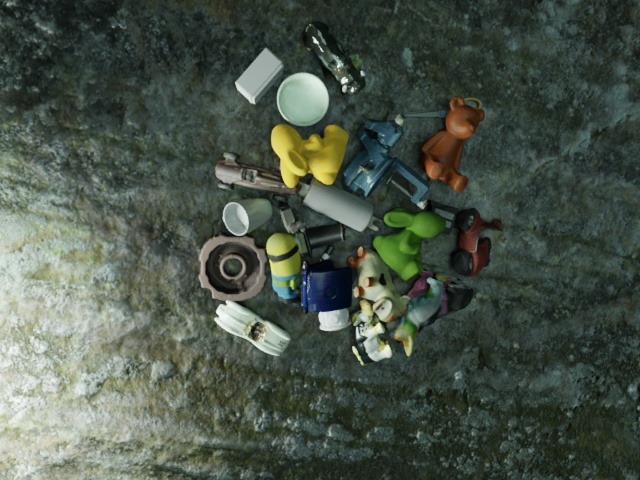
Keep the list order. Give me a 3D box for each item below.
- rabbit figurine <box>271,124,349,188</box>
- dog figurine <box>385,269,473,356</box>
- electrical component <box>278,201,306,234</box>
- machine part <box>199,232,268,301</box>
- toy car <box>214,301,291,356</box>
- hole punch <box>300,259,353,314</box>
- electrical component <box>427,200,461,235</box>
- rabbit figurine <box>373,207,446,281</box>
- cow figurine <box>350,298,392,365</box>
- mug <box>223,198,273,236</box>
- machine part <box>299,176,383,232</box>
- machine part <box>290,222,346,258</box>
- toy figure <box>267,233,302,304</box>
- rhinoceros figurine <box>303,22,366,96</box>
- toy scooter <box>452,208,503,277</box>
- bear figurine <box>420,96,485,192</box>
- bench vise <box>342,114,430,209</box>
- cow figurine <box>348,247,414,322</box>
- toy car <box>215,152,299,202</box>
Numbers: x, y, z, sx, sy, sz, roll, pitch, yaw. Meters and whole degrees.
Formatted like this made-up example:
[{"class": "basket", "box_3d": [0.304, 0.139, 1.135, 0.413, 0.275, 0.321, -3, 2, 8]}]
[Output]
[{"class": "rabbit figurine", "box_3d": [-0.039, -0.198, 1.245, 0.173, 0.122, 0.162, 26, 63, -14]}, {"class": "dog figurine", "box_3d": [0.273, 0.191, 1.380, 0.191, 0.109, 0.219, 16, 105, -20]}, {"class": "electrical component", "box_3d": [-0.068, -0.053, 1.302, 0.045, 0.102, 0.078, -20, 111, -8]}, {"class": "machine part", "box_3d": [-0.212, 0.064, 1.320, 0.179, 0.056, 0.179, -1, 100, -8]}, {"class": "toy car", "box_3d": [-0.169, 0.219, 1.350, 0.201, 0.056, 0.073, 32, 94, -11]}, {"class": "hole punch", "box_3d": [0.017, 0.116, 1.313, 0.116, 0.092, 0.142, -16, 116, -41]}, {"class": "electrical component", "box_3d": [0.322, -0.052, 1.377, 0.119, 0.048, 0.074, 21, 96, -9]}, {"class": "rabbit figurine", "box_3d": [0.227, -0.014, 1.329, 0.159, 0.121, 0.170, 46, 109, 3]}, {"class": "cow figurine", "box_3d": [0.118, 0.237, 1.388, 0.098, 0.068, 0.167, -22, 100, 3]}, {"class": "mug", "box_3d": [-0.173, -0.060, 1.288, 0.107, 0.110, 0.080, -24, 98, -47]}, {"class": "machine part", "box_3d": [0.044, -0.088, 1.319, 0.243, 0.079, 0.079, 26, 95, -10]}, {"class": "machine part", "box_3d": [-0.003, -0.004, 1.343, 0.139, 0.039, 0.084, -17, 92, 5]}, {"class": "toy figure", "box_3d": [-0.083, 0.069, 1.315, 0.082, 0.089, 0.180, 6, 107, 21]}, {"class": "rhinoceros figurine", "box_3d": [0.037, -0.423, 1.248, 0.073, 0.112, 0.190, -37, 94, -3]}, {"class": "toy scooter", "box_3d": [0.411, 0.003, 1.383, 0.135, 0.075, 0.183, -10, 109, -27]}, {"class": "bear figurine", "box_3d": [0.332, -0.235, 1.301, 0.120, 0.132, 0.195, 25, 110, -28]}, {"class": "bench vise", "box_3d": [0.176, -0.175, 1.291, 0.241, 0.129, 0.223, 40, 100, 6]}, {"class": "cow figurine", "box_3d": [0.149, 0.116, 1.319, 0.127, 0.195, 0.085, 12, 134, -25]}, {"class": "toy car", "box_3d": [-0.152, -0.149, 1.281, 0.202, 0.053, 0.089, 14, 94, 5]}]
